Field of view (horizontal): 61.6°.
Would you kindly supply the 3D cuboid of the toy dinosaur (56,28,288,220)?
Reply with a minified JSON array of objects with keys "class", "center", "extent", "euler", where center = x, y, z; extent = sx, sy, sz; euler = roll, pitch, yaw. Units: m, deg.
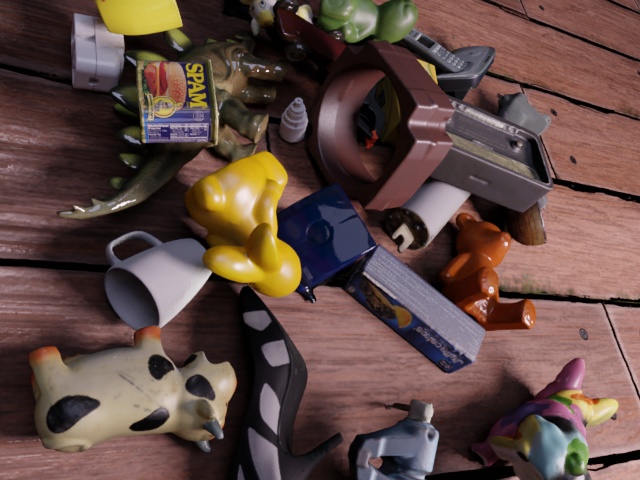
[{"class":"toy dinosaur","center":[-0.169,-0.174,0.717],"extent":[0.198,0.105,0.471],"euler":[21,46,-9]}]

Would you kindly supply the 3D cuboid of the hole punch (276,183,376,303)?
[{"class":"hole punch","center":[-0.001,-0.002,0.718],"extent":[0.116,0.092,0.142],"euler":[-26,81,-33]}]

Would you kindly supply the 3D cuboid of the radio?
[{"class":"radio","center":[0.245,-0.142,0.846],"extent":[0.229,0.073,0.131],"euler":[20,51,-15]}]

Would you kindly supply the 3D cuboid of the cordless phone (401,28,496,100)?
[{"class":"cordless phone","center":[0.248,-0.374,1.075],"extent":[0.184,0.088,0.146],"euler":[37,52,0]}]

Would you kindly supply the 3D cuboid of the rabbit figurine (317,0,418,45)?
[{"class":"rabbit figurine","center":[0.080,-0.376,0.935],"extent":[0.170,0.159,0.121],"euler":[10,59,-3]}]

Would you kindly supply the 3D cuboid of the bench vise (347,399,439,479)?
[{"class":"bench vise","center":[0.142,0.300,0.589],"extent":[0.241,0.128,0.223],"euler":[15,63,0]}]

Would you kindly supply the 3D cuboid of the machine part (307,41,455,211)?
[{"class":"machine part","center":[0.080,-0.159,0.768],"extent":[0.087,0.201,0.201],"euler":[-6,56,-37]}]

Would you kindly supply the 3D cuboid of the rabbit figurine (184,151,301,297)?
[{"class":"rabbit figurine","center":[-0.075,-0.007,0.634],"extent":[0.122,0.162,0.173],"euler":[-27,101,4]}]

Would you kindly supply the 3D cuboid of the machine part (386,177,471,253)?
[{"class":"machine part","center":[0.178,-0.059,0.855],"extent":[0.079,0.079,0.243],"euler":[46,52,1]}]

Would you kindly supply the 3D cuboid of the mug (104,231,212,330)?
[{"class":"mug","center":[-0.181,0.036,0.606],"extent":[0.109,0.080,0.107],"euler":[45,39,8]}]

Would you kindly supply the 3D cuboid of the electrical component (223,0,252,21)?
[{"class":"electrical component","center":[-0.124,-0.431,0.919],"extent":[0.075,0.047,0.119],"euler":[9,59,-25]}]

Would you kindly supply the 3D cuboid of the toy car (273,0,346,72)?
[{"class":"toy car","center":[-0.010,-0.298,0.828],"extent":[0.202,0.053,0.089],"euler":[-2,78,-57]}]

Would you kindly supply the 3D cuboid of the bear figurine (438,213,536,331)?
[{"class":"bear figurine","center":[0.256,0.039,0.814],"extent":[0.120,0.132,0.196],"euler":[40,57,-15]}]

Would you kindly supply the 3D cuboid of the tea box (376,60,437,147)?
[{"class":"tea box","center":[0.157,-0.244,0.956],"extent":[0.098,0.068,0.169],"euler":[11,59,-24]}]

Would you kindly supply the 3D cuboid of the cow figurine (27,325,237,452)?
[{"class":"cow figurine","center":[-0.173,0.156,0.532],"extent":[0.195,0.085,0.127],"euler":[-5,60,-34]}]

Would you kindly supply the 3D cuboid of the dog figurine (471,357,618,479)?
[{"class":"dog figurine","center":[0.316,0.243,0.702],"extent":[0.219,0.191,0.108],"euler":[-33,76,-23]}]

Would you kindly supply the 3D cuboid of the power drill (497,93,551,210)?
[{"class":"power drill","center":[0.376,-0.184,1.046],"extent":[0.232,0.086,0.207],"euler":[42,59,1]}]

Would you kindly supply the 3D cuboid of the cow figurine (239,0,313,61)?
[{"class":"cow figurine","center":[-0.065,-0.343,0.859],"extent":[0.167,0.068,0.098],"euler":[3,67,-58]}]

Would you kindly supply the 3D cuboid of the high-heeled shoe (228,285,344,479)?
[{"class":"high-heeled shoe","center":[-0.079,0.177,0.602],"extent":[0.145,0.086,0.249],"euler":[-31,58,-6]}]

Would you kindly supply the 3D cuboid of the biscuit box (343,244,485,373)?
[{"class":"biscuit box","center":[0.133,0.098,0.751],"extent":[0.202,0.059,0.063],"euler":[39,51,-3]}]
